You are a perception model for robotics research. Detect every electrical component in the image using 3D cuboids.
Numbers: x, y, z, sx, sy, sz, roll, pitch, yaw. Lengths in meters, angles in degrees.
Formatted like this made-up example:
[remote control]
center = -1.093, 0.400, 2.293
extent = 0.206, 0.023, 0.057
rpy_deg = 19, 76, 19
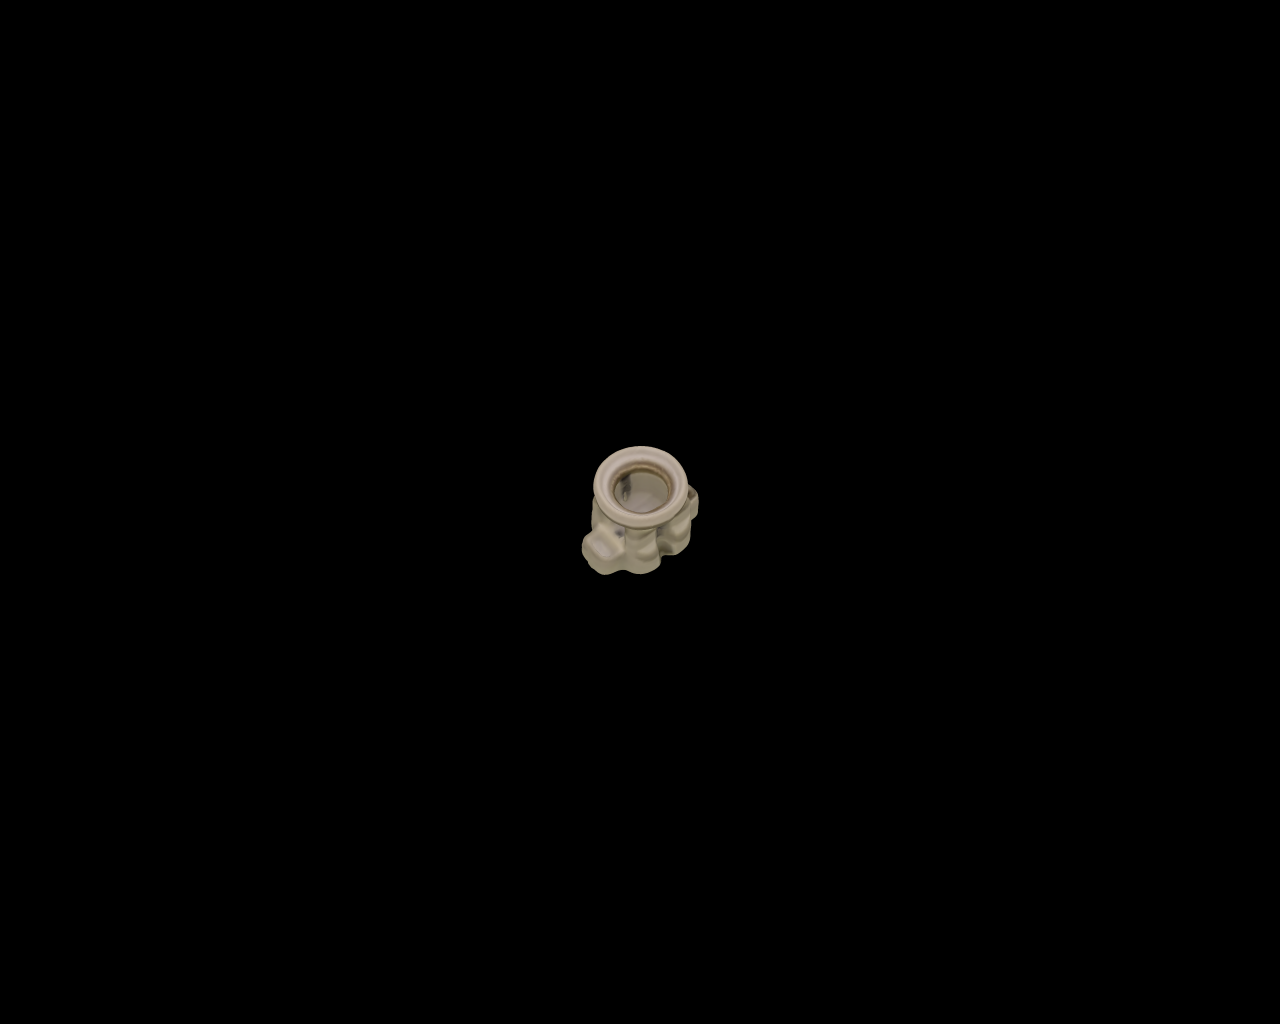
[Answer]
[electrical component]
center = 0.001, -0.003, 0.650
extent = 0.078, 0.058, 0.056
rpy_deg = -33, -29, -21
